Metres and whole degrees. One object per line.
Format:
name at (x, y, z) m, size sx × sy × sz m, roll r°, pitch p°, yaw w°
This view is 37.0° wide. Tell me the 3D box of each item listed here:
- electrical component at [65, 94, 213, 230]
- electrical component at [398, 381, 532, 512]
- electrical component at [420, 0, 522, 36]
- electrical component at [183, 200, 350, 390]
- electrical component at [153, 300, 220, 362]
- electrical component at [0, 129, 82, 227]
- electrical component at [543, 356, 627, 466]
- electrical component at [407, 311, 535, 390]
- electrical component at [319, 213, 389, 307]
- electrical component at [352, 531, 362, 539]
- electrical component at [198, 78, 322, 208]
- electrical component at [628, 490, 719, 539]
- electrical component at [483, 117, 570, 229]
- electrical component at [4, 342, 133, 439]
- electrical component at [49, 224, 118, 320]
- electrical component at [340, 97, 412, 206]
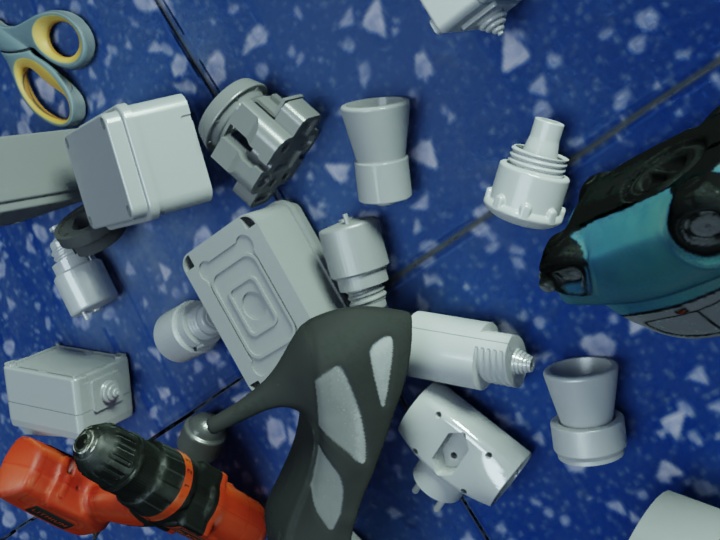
electrical component at (-0.156, -0.072, 0.747) m, size 0.113 × 0.057 × 0.078 m, roll -4°, pitch 103°, yaw 61°
electrical component at (0.060, 0.125, 0.705) m, size 0.077 × 0.043 × 0.079 m, roll 38°, pitch 119°, yaw 17°
electrical component at (0.063, -0.179, 0.608) m, size 0.061 × 0.062 × 0.096 m, roll -33°, pitch 85°, yaw 34°
electrical component at (-0.057, 0.018, 0.739) m, size 0.078 × 0.057 × 0.113 m, roll -32°, pitch 86°, yaw 33°
electrical component at (-0.119, 0.041, 0.784) m, size 0.078 × 0.040 × 0.040 m, roll -26°, pitch 89°, yaw 50°
electrical component at (-0.278, -0.065, 0.820) m, size 0.109 × 0.109 × 0.056 m, roll -13°, pitch 94°, yaw 33°
electrical component at (0.136, 0.084, 0.647) m, size 0.045 × 0.045 × 0.055 m, roll -3°, pitch 102°, yaw 32°
electrical component at (0.071, 0.053, 0.678) m, size 0.081 × 0.043 × 0.043 m, roll 8°, pitch 108°, yaw 29°
electrical component at (0.000, 0.000, 0.709) m, size 0.040 × 0.040 × 0.078 m, roll -11°, pitch 97°, yaw 33°
electrical component at (-0.008, 0.266, 0.778) m, size 0.109 × 0.056 × 0.108 m, roll 42°, pitch 121°, yaw 15°
electrical component at (-0.070, -0.090, 0.716) m, size 0.057 × 0.058 × 0.078 m, roll 42°, pitch 120°, yaw 11°
electrical component at (0.183, 0.178, 0.616) m, size 0.064 × 0.099 × 0.099 m, roll 24°, pitch 115°, yaw 31°
electrical component at (0.102, -0.057, 0.629) m, size 0.048 × 0.048 × 0.062 m, roll 22°, pitch 108°, yaw 25°
electrical component at (-0.228, 0.101, 0.863) m, size 0.096 × 0.062 × 0.061 m, roll 6°, pitch 106°, yaw 30°
electrical component at (-0.221, 0.001, 0.844) m, size 0.040 × 0.040 × 0.078 m, roll -28°, pitch 88°, yaw 34°
electrical component at (0.013, -0.074, 0.681) m, size 0.044 × 0.044 × 0.065 m, roll 4°, pitch 110°, yaw 31°
